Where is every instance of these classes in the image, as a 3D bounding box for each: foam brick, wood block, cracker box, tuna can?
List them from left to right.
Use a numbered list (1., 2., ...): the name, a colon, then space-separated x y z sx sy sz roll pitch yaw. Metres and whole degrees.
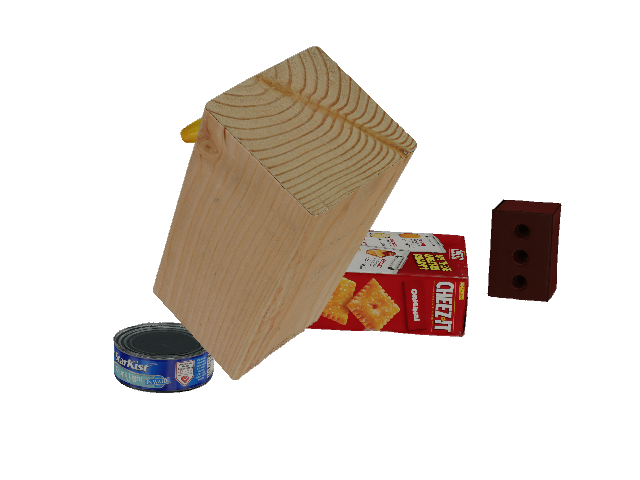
1. tuna can: -0.133 0.099 0.908 0.086 0.034 0.086 3 14 -1
2. wood block: -0.031 -0.010 0.671 0.090 0.091 0.206 -34 -17 -33
3. cracker box: 0.045 0.041 1.121 0.214 0.072 0.164 3 16 6
4. foam brick: 0.174 0.008 0.907 0.053 0.078 0.051 5 15 19

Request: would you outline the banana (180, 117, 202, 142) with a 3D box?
1. banana: -0.067 -0.133 1.268 0.198 0.037 0.069 8 40 18
